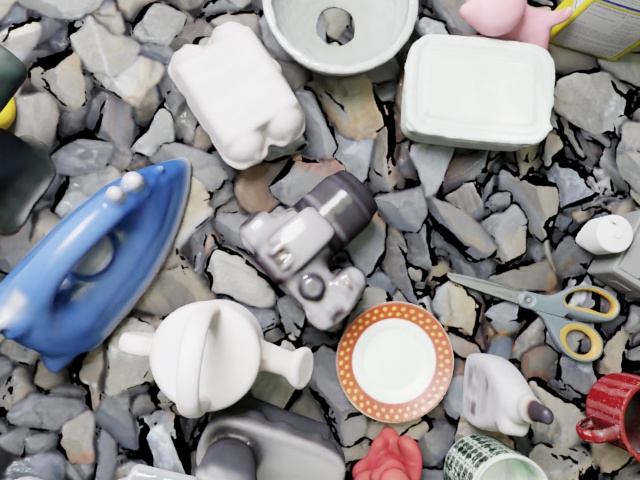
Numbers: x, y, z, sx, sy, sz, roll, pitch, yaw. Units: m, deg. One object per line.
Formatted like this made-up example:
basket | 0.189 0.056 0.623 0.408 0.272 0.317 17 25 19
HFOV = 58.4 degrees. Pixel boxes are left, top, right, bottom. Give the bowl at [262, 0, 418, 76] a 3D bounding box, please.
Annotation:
bowl | 0.020 -0.252 0.634 0.167 0.074 0.167 0 85 -4

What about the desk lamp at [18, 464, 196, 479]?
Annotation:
desk lamp | -0.179 0.273 0.500 0.203 0.213 0.118 13 84 -3

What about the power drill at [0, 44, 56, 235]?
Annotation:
power drill | -0.334 -0.065 0.521 0.075 0.208 0.230 30 83 -1

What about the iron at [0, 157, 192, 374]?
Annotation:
iron | -0.222 0.004 0.558 0.118 0.141 0.258 38 83 0

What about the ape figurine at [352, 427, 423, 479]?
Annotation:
ape figurine | 0.073 0.241 0.584 0.078 0.092 0.076 -13 86 -5

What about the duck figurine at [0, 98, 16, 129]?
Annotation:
duck figurine | -0.372 -0.157 0.588 0.077 0.086 0.104 -40 89 -7

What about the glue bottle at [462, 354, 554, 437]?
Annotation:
glue bottle | 0.183 0.157 0.560 0.037 0.173 0.078 7 84 -3

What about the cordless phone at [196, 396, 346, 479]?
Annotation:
cordless phone | -0.046 0.216 0.530 0.147 0.185 0.094 16 84 -3

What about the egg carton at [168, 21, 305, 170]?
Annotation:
egg carton | -0.087 -0.157 0.620 0.107 0.069 0.150 -33 88 -7

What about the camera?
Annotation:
camera | 0.005 0.002 0.597 0.137 0.100 0.143 -42 89 -7

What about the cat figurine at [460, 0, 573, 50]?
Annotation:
cat figurine | 0.210 -0.248 0.628 0.128 0.117 0.067 8 84 -4

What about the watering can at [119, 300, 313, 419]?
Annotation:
watering can | -0.096 0.105 0.532 0.173 0.194 0.101 -14 86 -5
